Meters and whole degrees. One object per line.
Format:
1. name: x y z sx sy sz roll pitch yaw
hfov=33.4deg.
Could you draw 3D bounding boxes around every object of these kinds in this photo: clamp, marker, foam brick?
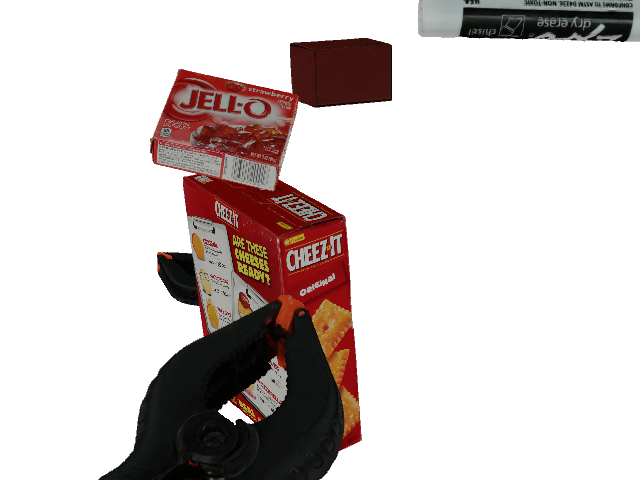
1. clamp: -0.031 0.090 0.389 0.120 0.039 0.171 24 49 17
2. marker: 0.098 -0.085 0.406 0.121 0.020 0.020 2 0 0
3. clamp: -0.109 0.059 1.214 0.210 0.036 0.164 15 28 23
4. foam brick: 0.018 -0.149 0.944 0.078 0.051 0.053 -8 20 -23

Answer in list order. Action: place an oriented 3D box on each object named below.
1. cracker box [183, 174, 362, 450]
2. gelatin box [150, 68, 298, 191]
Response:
1. cracker box: -0.040 0.058 0.906 0.072 0.214 0.164 -19 29 -28
2. gelatin box: -0.066 -0.078 0.740 0.089 0.073 0.030 13 -40 0
